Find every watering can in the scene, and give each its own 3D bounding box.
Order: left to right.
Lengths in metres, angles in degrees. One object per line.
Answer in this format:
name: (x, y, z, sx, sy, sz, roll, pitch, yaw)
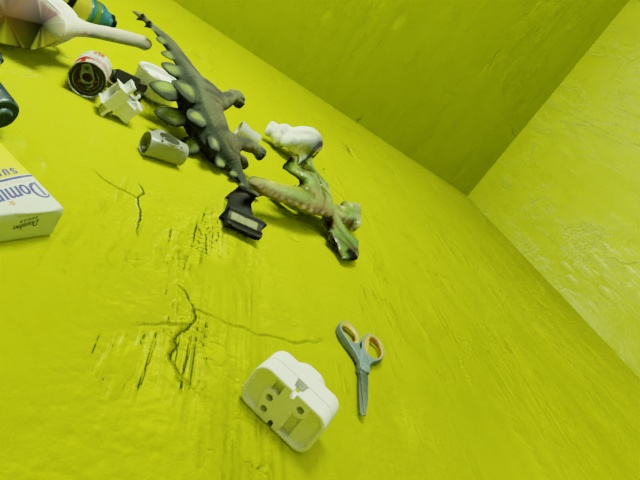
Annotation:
watering can: (-0.507, -0.418, 0.990, 0.347, 0.102, 0.228, 8, 21, -18)

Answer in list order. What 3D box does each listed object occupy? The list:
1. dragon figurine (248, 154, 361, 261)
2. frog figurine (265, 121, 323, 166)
dragon figurine: (0.003, -0.055, 1.095, 0.244, 0.121, 0.414, 47, 21, 6)
frog figurine: (-0.073, -0.297, 1.491, 0.159, 0.120, 0.140, 47, 38, -3)
